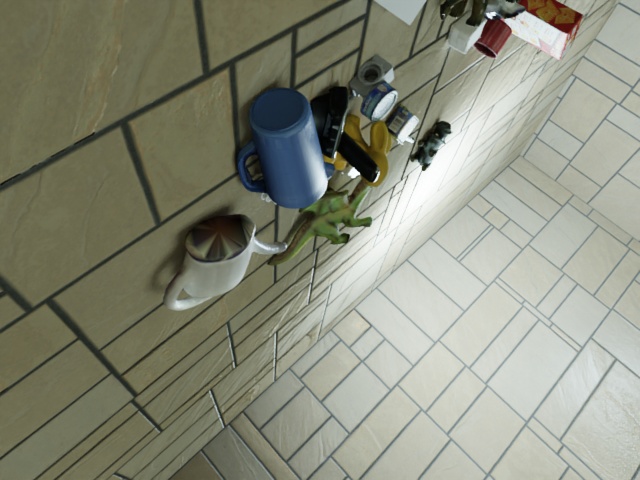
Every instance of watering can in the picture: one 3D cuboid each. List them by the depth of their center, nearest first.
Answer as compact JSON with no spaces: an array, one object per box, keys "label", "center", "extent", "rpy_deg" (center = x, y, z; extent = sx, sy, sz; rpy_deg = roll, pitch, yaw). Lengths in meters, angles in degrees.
[{"label":"watering can","center":[-0.188,0.028,1.121],"extent":[0.105,0.219,0.352],"rpy_deg":[42,50,19]}]

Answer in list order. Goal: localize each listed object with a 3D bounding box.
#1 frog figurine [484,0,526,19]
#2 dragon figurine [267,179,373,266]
[{"label":"frog figurine","center":[0.447,-0.627,1.257],"extent":[0.139,0.157,0.124],"rpy_deg":[-24,26,-26]},{"label":"dragon figurine","center":[0.004,-0.069,1.375],"extent":[0.410,0.124,0.238],"rpy_deg":[-33,-28,-1]}]
